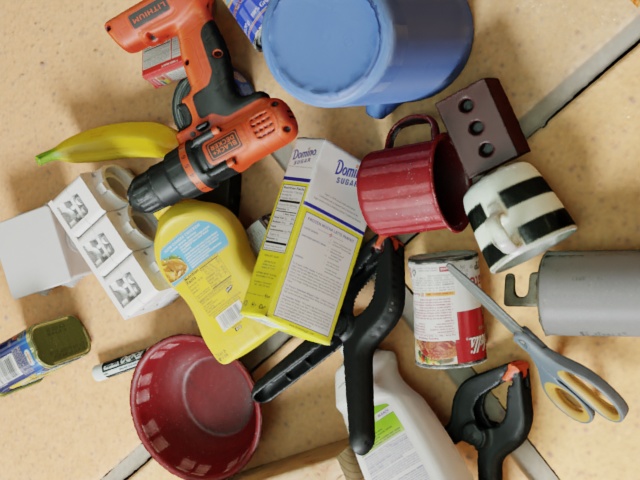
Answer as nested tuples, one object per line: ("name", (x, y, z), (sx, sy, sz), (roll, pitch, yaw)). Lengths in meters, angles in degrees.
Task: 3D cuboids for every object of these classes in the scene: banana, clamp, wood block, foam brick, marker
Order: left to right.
("banana", (-0.207, -0.099, 1.130), (0.198, 0.069, 0.037), (-4, 124, 31))
("marker", (-0.203, 0.133, 1.190), (0.121, 0.020, 0.020), (-20, 89, 26))
("wood block", (-0.035, 0.276, 1.092), (0.206, 0.090, 0.091), (-23, 88, 26))
("clamp", (0.032, 0.095, 1.019), (0.165, 0.036, 0.210), (27, 87, 47))
("clamp", (0.143, 0.185, 1.024), (0.120, 0.039, 0.171), (23, 104, 22))
("foam brick", (0.149, -0.103, 0.971), (0.053, 0.051, 0.078), (-26, 86, 25))

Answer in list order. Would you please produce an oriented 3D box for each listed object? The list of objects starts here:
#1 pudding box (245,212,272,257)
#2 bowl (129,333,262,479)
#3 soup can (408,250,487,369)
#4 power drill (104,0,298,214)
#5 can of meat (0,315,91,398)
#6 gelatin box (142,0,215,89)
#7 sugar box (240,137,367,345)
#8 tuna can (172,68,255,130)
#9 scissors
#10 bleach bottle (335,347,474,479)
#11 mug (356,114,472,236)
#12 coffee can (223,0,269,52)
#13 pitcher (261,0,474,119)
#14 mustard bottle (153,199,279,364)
("pudding box", (-0.063, 0.040, 1.100), (0.114, 0.039, 0.090), (-44, 79, 26))
("bowl", (-0.122, 0.174, 1.137), (0.162, 0.055, 0.162), (4, 99, 25))
("soup can", (0.119, 0.064, 1.001), (0.069, 0.068, 0.102), (-3, 95, 25))
("power drill", (-0.133, -0.137, 1.020), (0.184, 0.057, 0.187), (-26, 86, 14))
("can of meat", (-0.320, 0.128, 1.200), (0.084, 0.102, 0.057), (-28, 86, 24))
("gelatin box", (-0.144, -0.207, 1.089), (0.073, 0.030, 0.089), (-15, 62, 26))
("sugar box", (-0.007, 0.001, 1.004), (0.048, 0.093, 0.176), (6, 75, 43))
("tuna can", (-0.109, -0.137, 1.098), (0.086, 0.033, 0.086), (4, 99, 25))
("scissors", (0.189, 0.102, 0.969), (0.202, 0.096, 0.016), (38, 66, 17))
("bleach bottle", (0.082, 0.195, 1.011), (0.103, 0.068, 0.251), (-37, 61, 26))
("mug", (0.086, -0.060, 0.992), (0.082, 0.093, 0.117), (-8, 79, 30))
("coffee can", (-0.058, -0.266, 1.017), (0.103, 0.102, 0.140), (-38, 81, 25))
("pitcher", (0.045, -0.185, 0.902), (0.145, 0.242, 0.149), (-24, 92, 22))
("mustard bottle", (-0.110, 0.021, 1.062), (0.096, 0.058, 0.191), (-37, 83, 23))
